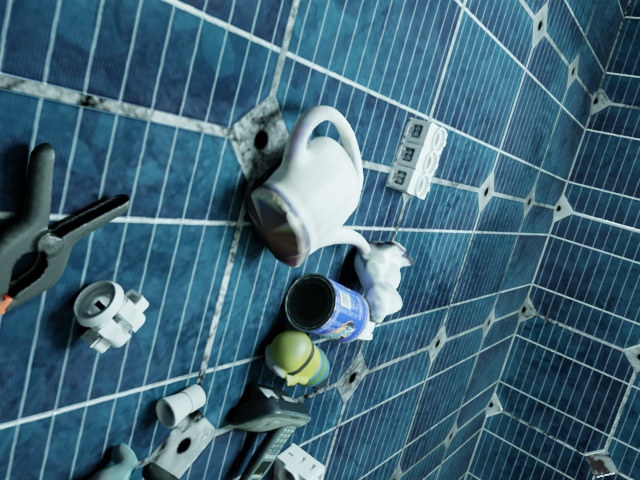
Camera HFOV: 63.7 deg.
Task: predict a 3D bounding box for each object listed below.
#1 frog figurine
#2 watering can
[{"bbox_3d":[0.115,0.087,1.033,0.123,0.162,0.135,19,-18,14],"label":"frog figurine"},{"bbox_3d":[0.003,-0.042,0.829,0.105,0.339,0.228,22,54,35],"label":"watering can"}]
